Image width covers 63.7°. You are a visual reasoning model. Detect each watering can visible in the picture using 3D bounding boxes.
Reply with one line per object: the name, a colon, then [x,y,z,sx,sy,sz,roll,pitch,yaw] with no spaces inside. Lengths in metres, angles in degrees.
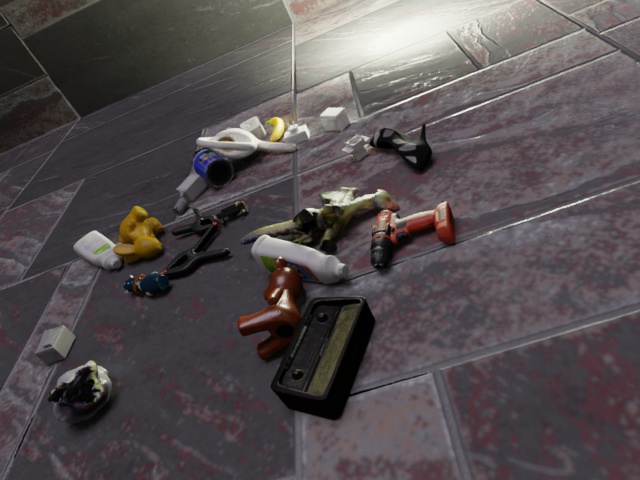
watering can: [-0.261,-0.342,1.841,0.348,0.103,0.227,2,16,-7]

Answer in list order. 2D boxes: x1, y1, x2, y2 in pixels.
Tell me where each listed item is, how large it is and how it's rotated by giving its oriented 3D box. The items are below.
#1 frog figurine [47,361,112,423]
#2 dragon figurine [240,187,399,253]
frog figurine: [-0.550,0.353,1.183,0.157,0.122,0.140,-42,20,56]
dragon figurine: [0.004,-0.068,1.361,0.409,0.120,0.247,-4,24,27]
